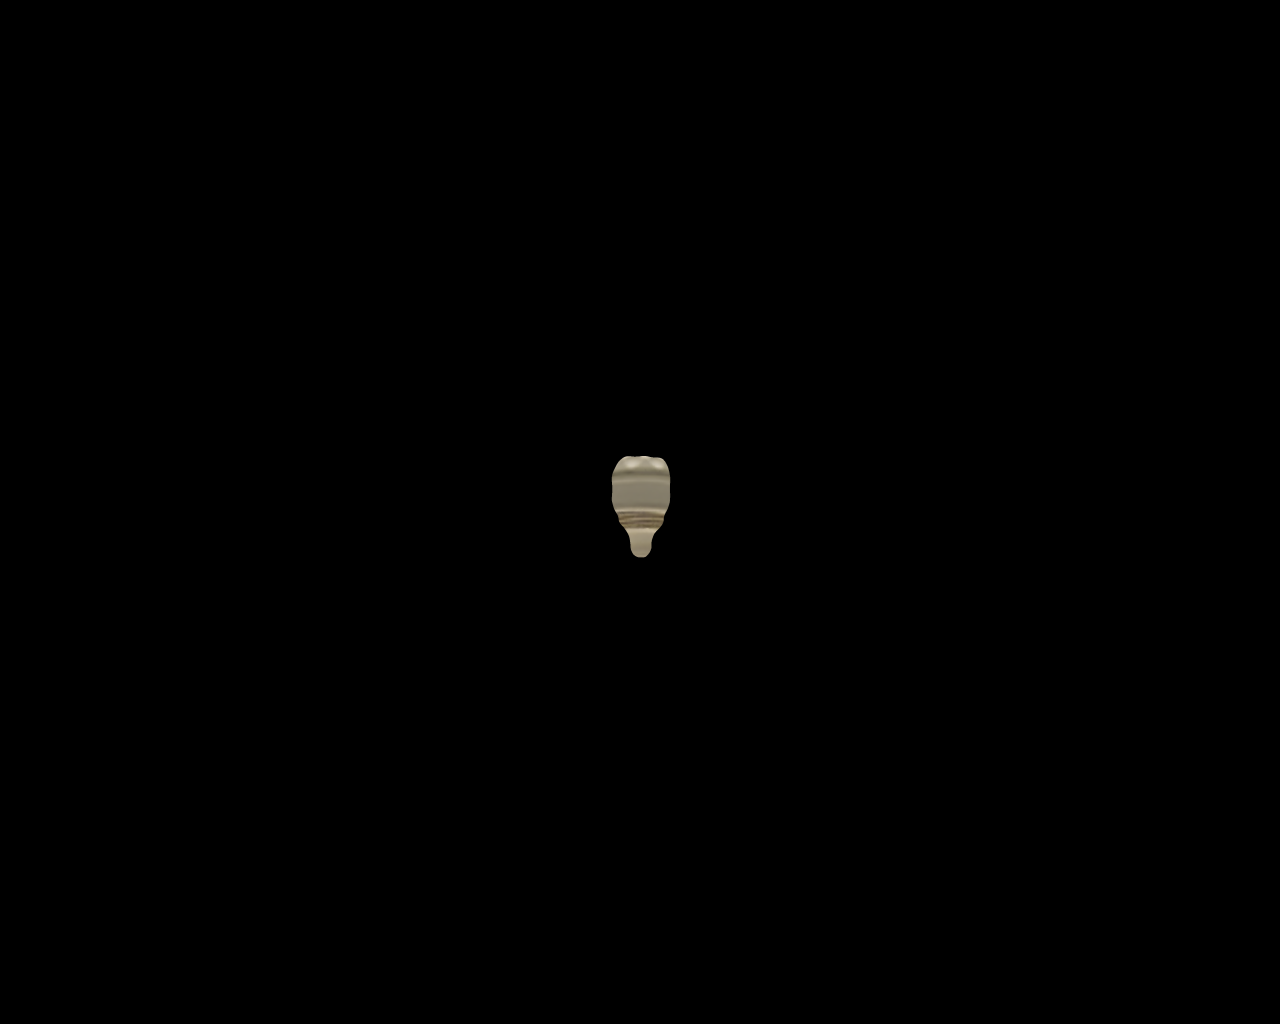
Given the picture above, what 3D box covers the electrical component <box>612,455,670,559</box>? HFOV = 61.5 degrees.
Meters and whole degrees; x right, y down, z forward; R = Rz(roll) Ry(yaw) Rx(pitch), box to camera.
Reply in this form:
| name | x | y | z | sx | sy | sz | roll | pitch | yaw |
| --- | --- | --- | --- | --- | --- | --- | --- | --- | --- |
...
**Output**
| name | x | y | z | sx | sy | sz | roll | pitch | yaw |
| --- | --- | --- | --- | --- | --- | --- | --- | --- | --- |
| electrical component | 0.001 | -0.003 | 0.650 | 0.035 | 0.061 | 0.035 | 0 | -4 | 0 |
